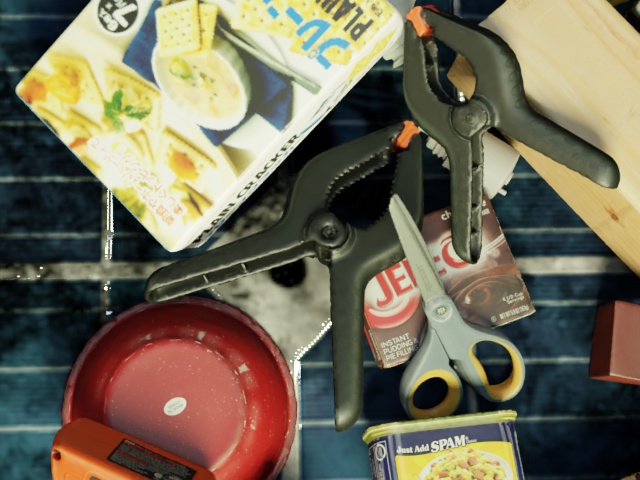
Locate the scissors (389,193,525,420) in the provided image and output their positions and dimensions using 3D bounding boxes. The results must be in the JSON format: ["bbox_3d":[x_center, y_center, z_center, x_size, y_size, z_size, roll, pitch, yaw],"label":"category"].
[{"bbox_3d":[0.064,0.058,0.687,0.096,0.016,0.201,-38,127,10],"label":"scissors"}]

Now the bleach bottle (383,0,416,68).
[{"bbox_3d":[0.001,-0.239,0.772,0.102,0.068,0.251,-33,87,-14],"label":"bleach bottle"}]

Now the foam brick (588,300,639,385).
[{"bbox_3d":[0.231,0.074,0.735,0.078,0.051,0.053,9,81,-1],"label":"foam brick"}]

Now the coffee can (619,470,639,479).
[{"bbox_3d":[0.222,0.198,0.686,0.140,0.103,0.103,-21,82,-6],"label":"coffee can"}]

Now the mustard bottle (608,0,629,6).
[{"bbox_3d":[0.209,-0.214,0.711,0.096,0.192,0.058,-8,82,-5],"label":"mustard bottle"}]

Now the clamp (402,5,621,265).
[{"bbox_3d":[0.099,-0.071,0.698,0.120,0.039,0.171,-40,80,22],"label":"clamp"}]

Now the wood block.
[{"bbox_3d":[0.196,-0.081,0.739,0.090,0.091,0.206,-42,85,-10],"label":"wood block"}]

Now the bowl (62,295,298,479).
[{"bbox_3d":[-0.094,0.114,0.709,0.162,0.055,0.162,1,80,-3],"label":"bowl"}]

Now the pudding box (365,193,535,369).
[{"bbox_3d":[0.079,0.029,0.740,0.113,0.039,0.090,-20,81,-7],"label":"pudding box"}]

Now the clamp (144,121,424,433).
[{"bbox_3d":[-0.005,0.001,0.707,0.164,0.036,0.210,26,70,11],"label":"clamp"}]

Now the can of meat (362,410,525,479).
[{"bbox_3d":[0.085,0.161,0.700,0.102,0.057,0.084,-5,71,-9],"label":"can of meat"}]

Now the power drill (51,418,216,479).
[{"bbox_3d":[-0.154,0.209,0.662,0.184,0.057,0.188,21,104,1],"label":"power drill"}]
